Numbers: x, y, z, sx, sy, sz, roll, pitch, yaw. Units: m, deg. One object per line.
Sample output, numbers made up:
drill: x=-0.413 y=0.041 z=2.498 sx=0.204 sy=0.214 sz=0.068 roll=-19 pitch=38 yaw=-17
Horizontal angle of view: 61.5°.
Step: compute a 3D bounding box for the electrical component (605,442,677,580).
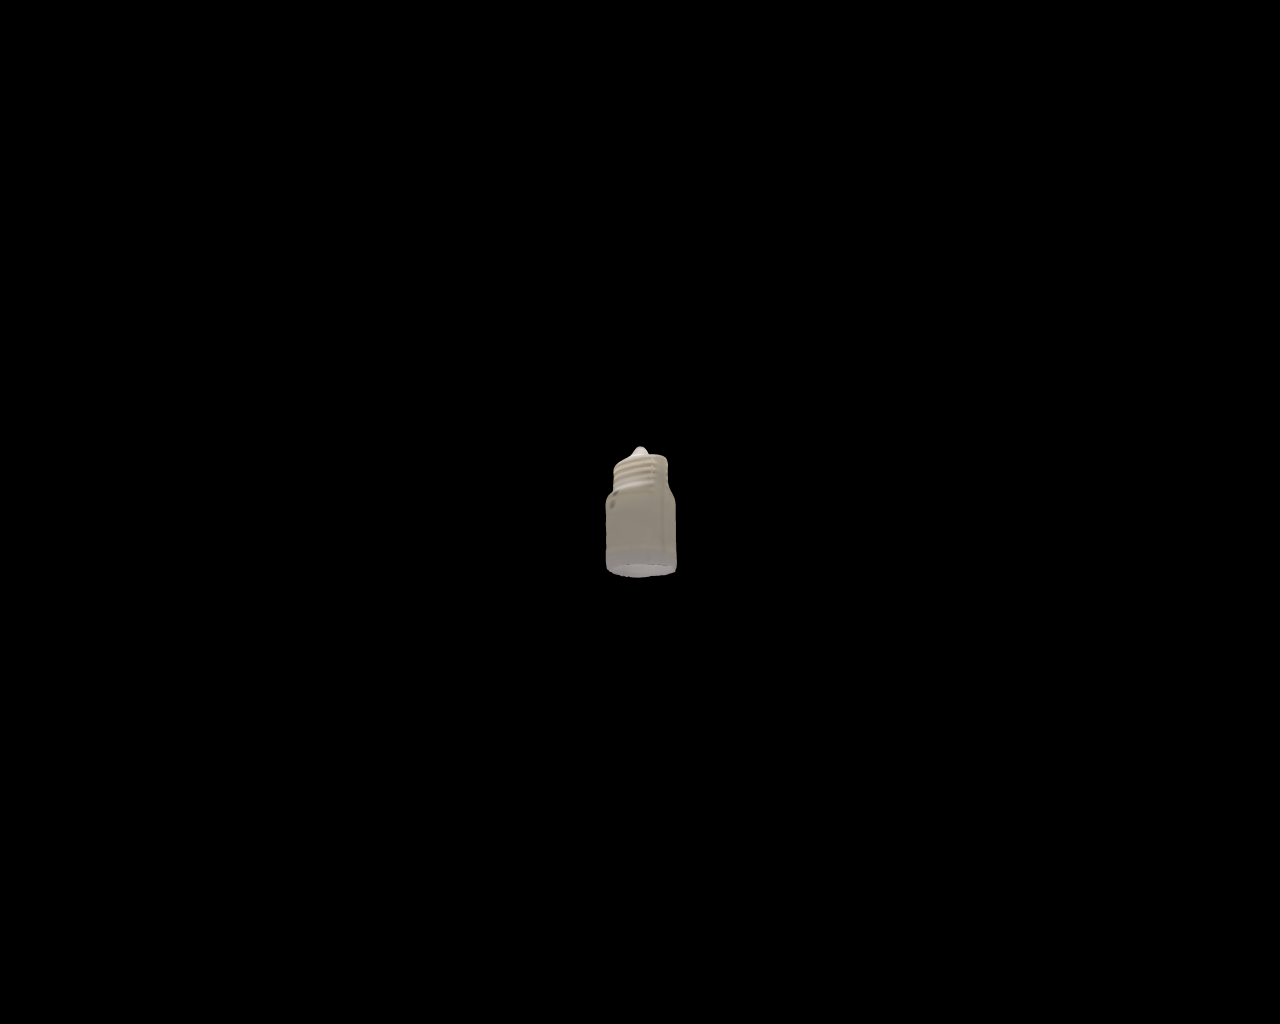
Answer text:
electrical component: x=0.001 y=-0.003 z=0.650 sx=0.043 sy=0.081 sz=0.043 roll=0 pitch=-14 yaw=0
